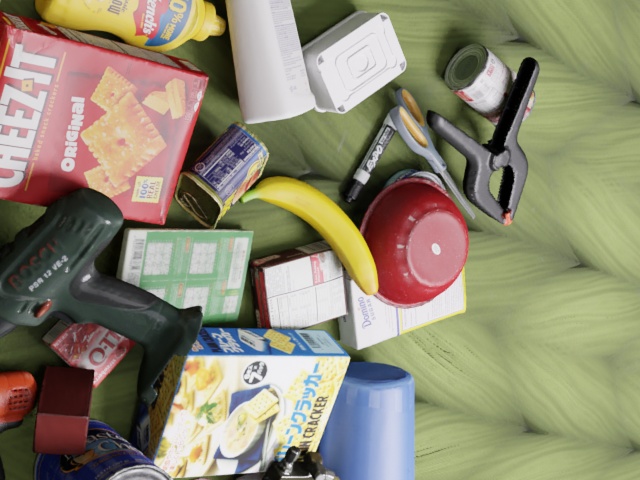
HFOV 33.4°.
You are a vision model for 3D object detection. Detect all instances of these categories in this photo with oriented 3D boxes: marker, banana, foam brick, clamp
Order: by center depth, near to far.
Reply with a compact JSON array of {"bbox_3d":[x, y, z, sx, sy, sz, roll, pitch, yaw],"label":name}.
[{"bbox_3d":[-0.257,0.171,1.073,0.051,0.078,0.053,7,122,-11],"label":"foam brick"},{"bbox_3d":[-0.002,-0.016,1.221,0.197,0.037,0.069,36,75,-13],"label":"banana"},{"bbox_3d":[0.062,-0.097,1.282,0.020,0.020,0.121,35,80,-35],"label":"marker"},{"bbox_3d":[0.203,-0.104,1.307,0.164,0.036,0.210,-23,125,-22],"label":"clamp"}]

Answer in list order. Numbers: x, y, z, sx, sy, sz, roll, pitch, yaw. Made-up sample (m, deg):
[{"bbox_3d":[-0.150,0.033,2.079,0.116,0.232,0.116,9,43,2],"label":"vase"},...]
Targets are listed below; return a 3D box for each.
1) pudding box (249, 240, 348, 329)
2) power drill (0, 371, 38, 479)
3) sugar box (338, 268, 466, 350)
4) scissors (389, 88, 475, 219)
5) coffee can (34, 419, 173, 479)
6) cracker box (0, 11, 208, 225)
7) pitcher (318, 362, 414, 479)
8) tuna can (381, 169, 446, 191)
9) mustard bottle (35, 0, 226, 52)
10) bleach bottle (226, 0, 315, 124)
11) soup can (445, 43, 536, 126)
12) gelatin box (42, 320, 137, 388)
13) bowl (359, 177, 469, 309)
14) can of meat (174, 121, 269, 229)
[{"bbox_3d":[-0.025,0.057,1.247,0.113,0.039,0.090,-15,110,-29],"label":"pudding box"},{"bbox_3d":[-0.367,0.222,1.036,0.184,0.057,0.188,-2,102,-34],"label":"power drill"},{"bbox_3d":[0.102,0.067,1.332,0.175,0.048,0.093,-14,107,-28],"label":"sugar box"},{"bbox_3d":[0.139,-0.112,1.310,0.201,0.016,0.096,42,34,-44],"label":"scissors"},{"bbox_3d":[-0.220,0.255,1.093,0.102,0.141,0.103,-9,106,-33],"label":"coffee can"},{"bbox_3d":[-0.230,-0.113,1.028,0.213,0.072,0.164,9,108,-37],"label":"cracker box"},{"bbox_3d":[0.060,0.276,1.312,0.144,0.149,0.243,0,98,-18],"label":"pitcher"},{"bbox_3d":[0.114,-0.045,1.321,0.085,0.034,0.086,-9,106,-33],"label":"tuna can"},{"bbox_3d":[-0.177,-0.238,1.058,0.191,0.058,0.096,12,111,-37],"label":"mustard bottle"},{"bbox_3d":[-0.064,-0.254,1.125,0.102,0.068,0.251,-41,123,-69],"label":"bleach bottle"},{"bbox_3d":[0.212,-0.191,1.334,0.102,0.069,0.068,32,82,-35],"label":"soup can"},{"bbox_3d":[-0.232,0.097,1.117,0.089,0.030,0.073,-48,123,-16],"label":"gelatin box"},{"bbox_3d":[0.125,0.007,1.277,0.161,0.055,0.162,-5,99,-31],"label":"bowl"},{"bbox_3d":[-0.103,-0.068,1.126,0.057,0.102,0.084,41,70,1],"label":"can of meat"}]
